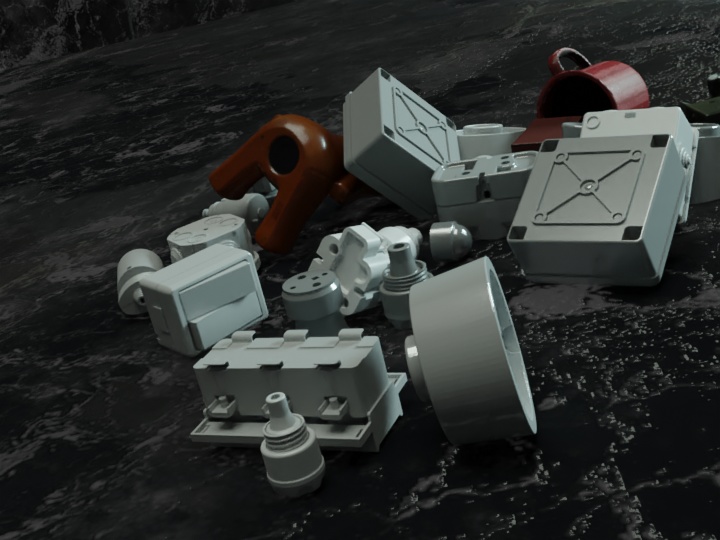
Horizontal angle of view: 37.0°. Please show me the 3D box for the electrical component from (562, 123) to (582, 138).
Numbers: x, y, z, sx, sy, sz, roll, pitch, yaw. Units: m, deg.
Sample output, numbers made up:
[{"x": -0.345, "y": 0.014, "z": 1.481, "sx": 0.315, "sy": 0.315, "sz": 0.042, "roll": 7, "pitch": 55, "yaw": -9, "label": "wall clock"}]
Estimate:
[{"x": 0.203, "y": -0.099, "z": 0.979, "sx": 0.044, "sy": 0.065, "sz": 0.044, "roll": 3, "pitch": 12, "yaw": -1, "label": "electrical component"}]

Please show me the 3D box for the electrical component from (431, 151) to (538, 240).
[{"x": 0.117, "y": -0.065, "z": 0.955, "sx": 0.095, "sy": 0.059, "sz": 0.053, "roll": -6, "pitch": 22, "yaw": 18, "label": "electrical component"}]

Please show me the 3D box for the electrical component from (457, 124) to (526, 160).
[{"x": 0.127, "y": -0.116, "z": 1.103, "sx": 0.099, "sy": 0.064, "sz": 0.099, "roll": -4, "pitch": 11, "yaw": 1, "label": "electrical component"}]

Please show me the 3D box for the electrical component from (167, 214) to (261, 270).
[{"x": -0.136, "y": -0.015, "z": 0.995, "sx": 0.080, "sy": 0.051, "sz": 0.080, "roll": -12, "pitch": 21, "yaw": 5, "label": "electrical component"}]

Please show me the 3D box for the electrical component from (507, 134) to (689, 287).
[{"x": 0.181, "y": -0.046, "z": 0.817, "sx": 0.109, "sy": 0.056, "sz": 0.108, "roll": 2, "pitch": 53, "yaw": 34, "label": "electrical component"}]

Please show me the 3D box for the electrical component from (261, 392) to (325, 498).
[{"x": -0.042, "y": 0.101, "z": 0.633, "sx": 0.035, "sy": 0.061, "sz": 0.035, "roll": -12, "pitch": 21, "yaw": 5, "label": "electrical component"}]

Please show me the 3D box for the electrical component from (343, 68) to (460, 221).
[{"x": 0.040, "y": -0.119, "z": 1.022, "sx": 0.056, "sy": 0.109, "sz": 0.108, "roll": -39, "pitch": 34, "yaw": 31, "label": "electrical component"}]

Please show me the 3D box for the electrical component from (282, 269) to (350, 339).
[{"x": -0.032, "y": 0.033, "z": 0.806, "sx": 0.045, "sy": 0.055, "sz": 0.045, "roll": -12, "pitch": 22, "yaw": 5, "label": "electrical component"}]

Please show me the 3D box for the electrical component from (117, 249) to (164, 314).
[{"x": -0.197, "y": 0.014, "z": 0.971, "sx": 0.043, "sy": 0.043, "sz": 0.081, "roll": -16, "pitch": 22, "yaw": -7, "label": "electrical component"}]

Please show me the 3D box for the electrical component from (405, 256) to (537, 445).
[{"x": 0.061, "y": 0.052, "z": 0.638, "sx": 0.060, "sy": 0.108, "sz": 0.108, "roll": -16, "pitch": 21, "yaw": 11, "label": "electrical component"}]

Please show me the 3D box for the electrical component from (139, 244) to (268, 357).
[{"x": -0.120, "y": 0.021, "z": 0.879, "sx": 0.096, "sy": 0.061, "sz": 0.061, "roll": -28, "pitch": 25, "yaw": -32, "label": "electrical component"}]

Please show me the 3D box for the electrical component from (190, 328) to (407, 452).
[{"x": -0.042, "y": 0.077, "z": 0.692, "sx": 0.121, "sy": 0.063, "sz": 0.078, "roll": -3, "pitch": 24, "yaw": 26, "label": "electrical component"}]

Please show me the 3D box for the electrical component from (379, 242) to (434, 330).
[{"x": 0.035, "y": 0.010, "z": 0.812, "sx": 0.043, "sy": 0.062, "sz": 0.043, "roll": -12, "pitch": 21, "yaw": 5, "label": "electrical component"}]

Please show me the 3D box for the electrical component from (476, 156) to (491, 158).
[{"x": 0.121, "y": -0.082, "z": 1.025, "sx": 0.040, "sy": 0.040, "sz": 0.046, "roll": -12, "pitch": 28, "yaw": 5, "label": "electrical component"}]

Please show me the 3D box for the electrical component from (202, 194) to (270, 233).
[{"x": -0.130, "y": -0.058, "z": 1.114, "sx": 0.078, "sy": 0.040, "sz": 0.040, "roll": 0, "pitch": 25, "yaw": 33, "label": "electrical component"}]

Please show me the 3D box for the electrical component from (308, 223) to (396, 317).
[{"x": 0.000, "y": 0.000, "z": 0.854, "sx": 0.058, "sy": 0.078, "sz": 0.057, "roll": 39, "pitch": 28, "yaw": 25, "label": "electrical component"}]

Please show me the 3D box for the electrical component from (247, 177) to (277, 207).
[{"x": -0.103, "y": -0.102, "z": 1.185, "sx": 0.048, "sy": 0.055, "sz": 0.066, "roll": -2, "pitch": 24, "yaw": 27, "label": "electrical component"}]

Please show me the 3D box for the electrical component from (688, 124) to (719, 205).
[{"x": 0.296, "y": -0.096, "z": 0.950, "sx": 0.099, "sy": 0.064, "sz": 0.099, "roll": -3, "pitch": 12, "yaw": 1, "label": "electrical component"}]

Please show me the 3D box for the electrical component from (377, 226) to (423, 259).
[{"x": 0.030, "y": -0.017, "z": 0.909, "sx": 0.043, "sy": 0.043, "sz": 0.062, "roll": 3, "pitch": 25, "yaw": 37, "label": "electrical component"}]

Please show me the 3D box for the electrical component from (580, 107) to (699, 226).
[{"x": 0.226, "y": -0.086, "z": 0.893, "sx": 0.100, "sy": 0.048, "sz": 0.099, "roll": 1, "pitch": 69, "yaw": 34, "label": "electrical component"}]
